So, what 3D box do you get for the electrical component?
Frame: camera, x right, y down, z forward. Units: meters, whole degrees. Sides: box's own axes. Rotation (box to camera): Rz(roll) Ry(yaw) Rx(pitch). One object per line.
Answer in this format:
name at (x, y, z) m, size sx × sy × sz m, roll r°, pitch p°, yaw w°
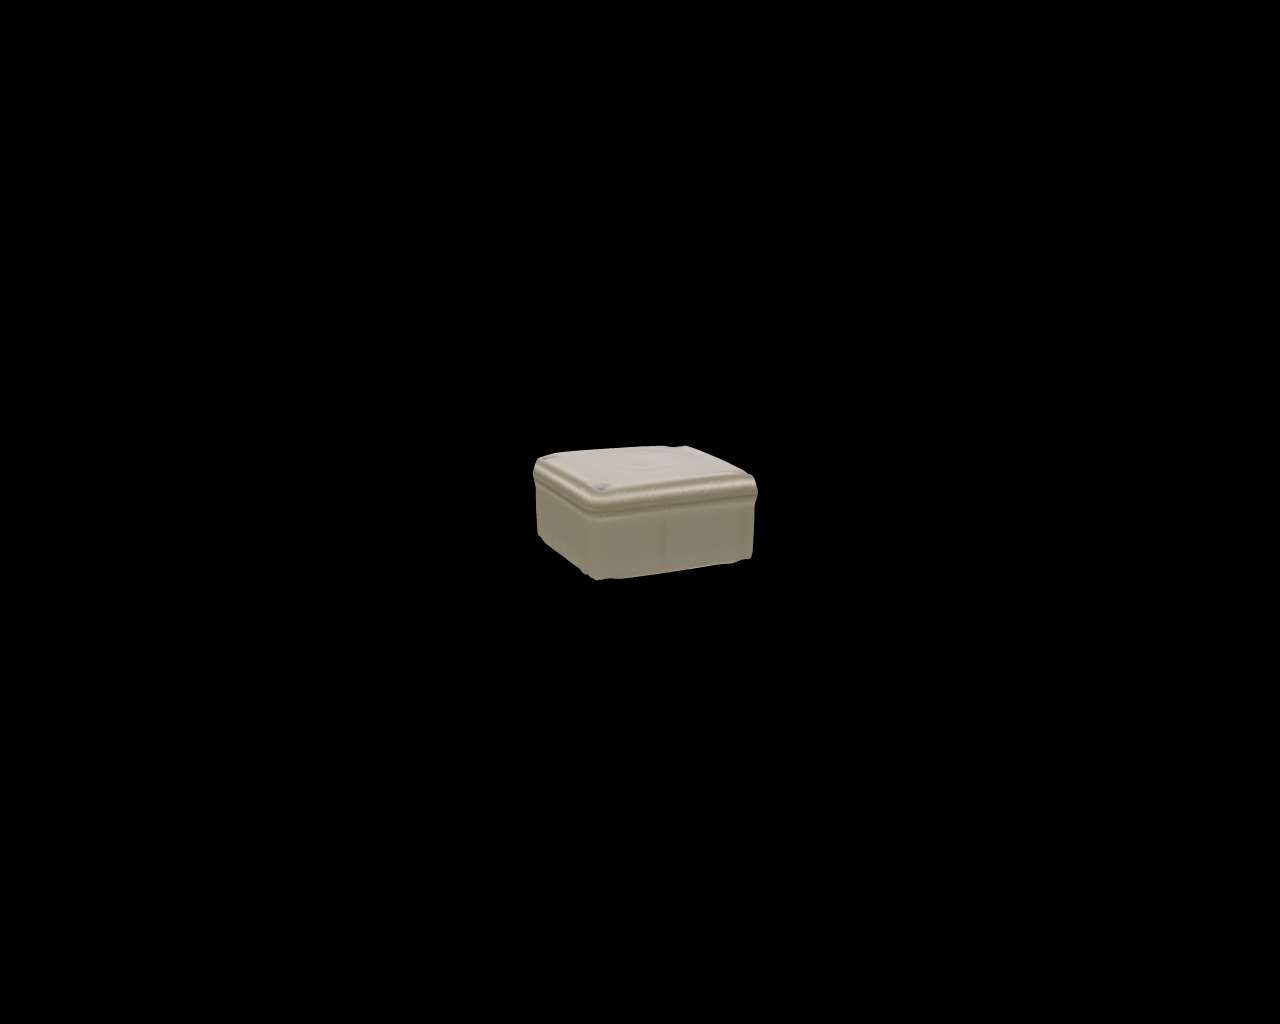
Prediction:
electrical component at (0.001, -0.003, 0.650) m, size 0.109 × 0.056 × 0.109 m, roll -6°, pitch 16°, yaw -22°
